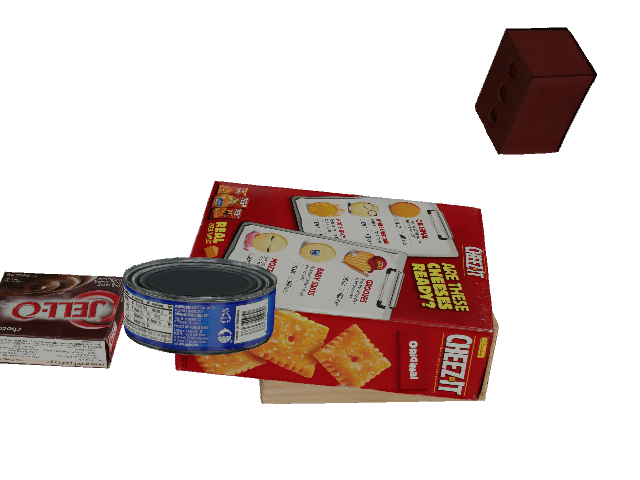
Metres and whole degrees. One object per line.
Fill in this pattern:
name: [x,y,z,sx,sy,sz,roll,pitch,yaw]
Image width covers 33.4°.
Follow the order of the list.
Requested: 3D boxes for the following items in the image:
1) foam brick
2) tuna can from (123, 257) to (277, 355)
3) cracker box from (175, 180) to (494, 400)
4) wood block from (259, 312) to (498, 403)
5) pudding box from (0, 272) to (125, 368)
foam brick: [0.151,-0.106,0.760,0.051,0.053,0.078,-6,-38,-18]
tuna can: [-0.068,0.036,0.600,0.086,0.034,0.086,3,13,-1]
cracker box: [0.012,0.034,0.785,0.213,0.072,0.164,6,33,1]
wood block: [0.047,0.089,0.984,0.206,0.090,0.091,0,31,-7]
pudding box: [-0.230,0.068,0.928,0.113,0.039,0.090,1,32,1]
